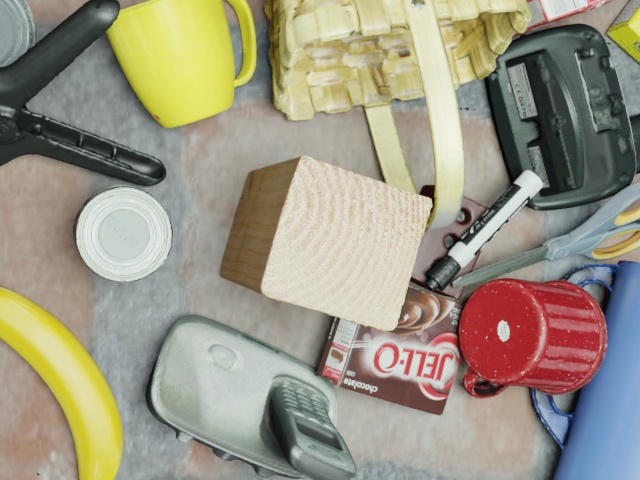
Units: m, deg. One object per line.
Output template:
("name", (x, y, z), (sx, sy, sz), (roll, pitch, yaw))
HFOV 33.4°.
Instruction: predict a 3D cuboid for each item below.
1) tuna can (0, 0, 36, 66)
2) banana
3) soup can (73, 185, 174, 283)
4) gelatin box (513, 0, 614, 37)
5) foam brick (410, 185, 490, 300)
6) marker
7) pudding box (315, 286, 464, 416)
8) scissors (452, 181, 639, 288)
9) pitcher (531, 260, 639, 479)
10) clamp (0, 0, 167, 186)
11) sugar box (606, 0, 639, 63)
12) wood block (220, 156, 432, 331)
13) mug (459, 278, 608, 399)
("tuna can", (-0.251, -0.150, 0.780), (0.086, 0.034, 0.086), (0, 91, -13))
("banana", (-0.196, 0.110, 0.795), (0.069, 0.037, 0.198), (-25, 96, -12))
("soup can", (-0.144, -0.005, 0.771), (0.068, 0.102, 0.068), (0, 92, -13))
("gelatin box", (0.202, -0.195, 0.859), (0.089, 0.073, 0.030), (-21, 96, -12))
("foam brick", (0.097, 0.001, 0.851), (0.053, 0.051, 0.078), (25, 85, -12))
("marker", (0.125, -0.006, 0.820), (0.121, 0.020, 0.020), (-45, 100, -9))
("pudding box", (0.061, 0.081, 0.835), (0.113, 0.039, 0.090), (20, 86, -31))
("scissors", (0.200, -0.007, 0.843), (0.201, 0.096, 0.016), (-7, 50, -33))
("pitcher", (0.256, 0.142, 0.859), (0.144, 0.149, 0.243), (21, 90, -27))
("clamp", (-0.219, -0.097, 0.750), (0.210, 0.036, 0.165), (-2, 136, -4))
("sugar box", (0.332, -0.216, 0.902), (0.093, 0.048, 0.176), (38, 84, -11))
("wood block", (-0.005, 0.001, 0.749), (0.090, 0.206, 0.090), (17, 87, -12))
("mug", (0.155, 0.082, 0.836), (0.081, 0.093, 0.117), (10, 128, -45))
